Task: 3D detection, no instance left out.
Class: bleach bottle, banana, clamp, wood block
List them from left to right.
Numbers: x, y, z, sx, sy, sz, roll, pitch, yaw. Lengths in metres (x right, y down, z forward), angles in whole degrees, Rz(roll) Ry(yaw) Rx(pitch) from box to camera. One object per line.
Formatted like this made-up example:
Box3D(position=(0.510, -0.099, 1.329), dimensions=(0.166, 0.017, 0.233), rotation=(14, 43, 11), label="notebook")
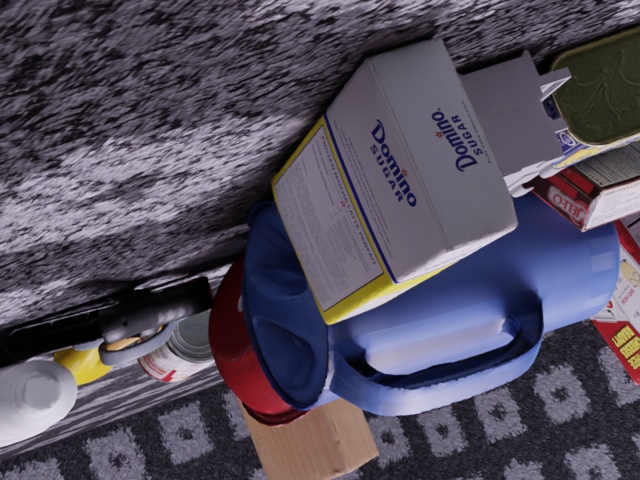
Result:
Box3D(position=(-0.242, 0.130, 0.864), dimensions=(0.102, 0.068, 0.251), rotation=(-16, 176, -28), label="bleach bottle")
Box3D(position=(-0.219, 0.114, 1.008), dimensions=(0.069, 0.037, 0.198), rotation=(-20, 172, -17), label="banana")
Box3D(position=(-0.150, 0.058, 0.811), dimensions=(0.120, 0.039, 0.171), rotation=(-7, -178, 29), label="clamp")
Box3D(position=(-0.029, 0.139, 1.066), dimensions=(0.091, 0.206, 0.090), rotation=(-24, 172, 19), label="wood block")

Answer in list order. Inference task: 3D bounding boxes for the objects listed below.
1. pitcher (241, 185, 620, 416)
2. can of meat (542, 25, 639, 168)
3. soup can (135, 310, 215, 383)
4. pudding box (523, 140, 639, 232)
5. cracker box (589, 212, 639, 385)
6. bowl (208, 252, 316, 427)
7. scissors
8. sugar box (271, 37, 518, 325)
Box3D(position=(0.081, 0.029, 0.707), dimensions=(0.242, 0.149, 0.145), rotation=(-11, 172, -24), label="pitcher")
Box3D(position=(0.171, -0.083, 0.628), dimensions=(0.102, 0.057, 0.084), rotation=(-20, 174, -9), label="can of meat")
Box3D(position=(-0.127, 0.091, 0.986), dimensions=(0.068, 0.068, 0.102), rotation=(-18, 171, -27), label="soup can")
Box3D(position=(0.182, -0.055, 0.716), dimensions=(0.113, 0.090, 0.039), rotation=(-17, 139, -36), label="pudding box")
Box3D(position=(0.247, 0.006, 0.858), dimensions=(0.072, 0.214, 0.164), rotation=(-33, 173, -9), label="cracker box")
Box3D(position=(-0.037, 0.056, 0.808), dimensions=(0.055, 0.162, 0.162), rotation=(25, 145, -32), label="bowl")
Box3D(position=(-0.133, 0.059, 0.916), dimensions=(0.096, 0.016, 0.201), rotation=(0, -161, 28), label="scissors")
Box3D(position=(0.029, -0.021, 0.530), dimensions=(0.048, 0.093, 0.176), rotation=(-19, 173, -23), label="sugar box")
